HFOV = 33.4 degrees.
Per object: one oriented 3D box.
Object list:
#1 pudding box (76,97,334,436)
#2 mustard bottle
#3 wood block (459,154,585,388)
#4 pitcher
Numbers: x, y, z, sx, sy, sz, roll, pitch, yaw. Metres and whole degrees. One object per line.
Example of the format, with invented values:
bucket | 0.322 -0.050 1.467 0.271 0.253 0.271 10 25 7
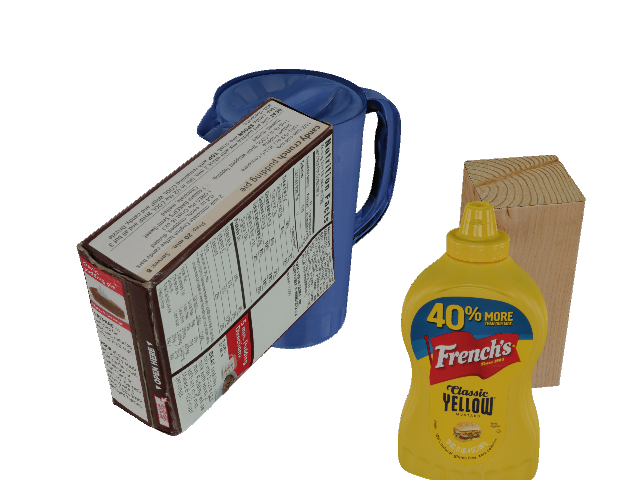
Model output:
pudding box | -0.039 0.010 0.425 0.039 0.090 0.113 24 49 26
mustard bottle | 0.102 0.068 0.714 0.096 0.192 0.058 4 18 12
wood block | 0.180 0.033 1.000 0.090 0.206 0.090 -4 32 -5
pitcher | -0.017 -0.027 0.979 0.149 0.243 0.144 11 33 17
